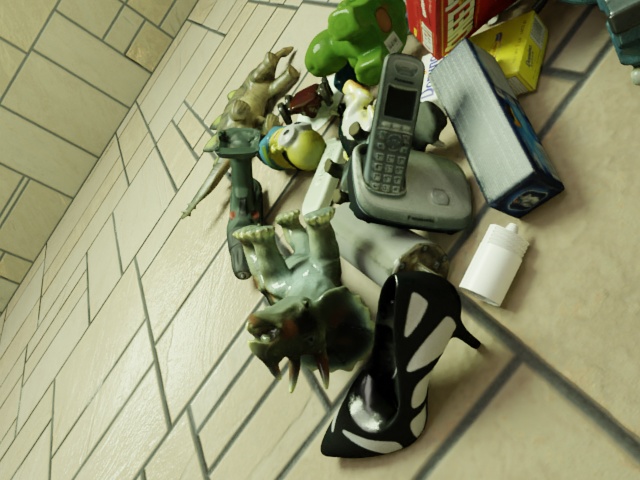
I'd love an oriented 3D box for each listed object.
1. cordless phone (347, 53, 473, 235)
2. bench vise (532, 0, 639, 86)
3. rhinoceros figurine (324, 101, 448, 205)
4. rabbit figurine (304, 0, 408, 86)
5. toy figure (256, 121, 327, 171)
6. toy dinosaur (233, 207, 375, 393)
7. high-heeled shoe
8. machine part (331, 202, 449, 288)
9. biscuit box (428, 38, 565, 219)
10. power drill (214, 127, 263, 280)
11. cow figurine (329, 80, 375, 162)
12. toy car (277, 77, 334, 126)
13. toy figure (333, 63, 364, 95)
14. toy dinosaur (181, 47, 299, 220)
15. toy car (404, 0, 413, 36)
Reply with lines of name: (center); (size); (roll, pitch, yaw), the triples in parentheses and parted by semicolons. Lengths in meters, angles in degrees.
cordless phone: (0.110, -0.105, 0.603); (0.089, 0.146, 0.184); (-137, 55, -70)
bench vise: (0.288, -0.265, 0.532); (0.129, 0.223, 0.241); (-36, 9, 25)
rhinoceros figurine: (0.087, -0.109, 0.713); (0.190, 0.112, 0.073); (-42, 52, 46)
rabbit figurine: (0.043, -0.321, 0.843); (0.170, 0.121, 0.159); (-6, 50, 48)
toy figure: (-0.053, -0.163, 0.961); (0.180, 0.089, 0.082); (1, 64, 63)
toy dinosaur: (-0.028, 0.061, 0.698); (0.131, 0.192, 0.405); (-15, 5, -5)
high-heeled shoe: (0.049, 0.133, 0.529); (0.248, 0.145, 0.086); (-46, 34, 17)
machine part: (0.075, 0.012, 0.654); (0.079, 0.079, 0.243); (-58, 33, 2)
biscuit box: (0.186, -0.123, 0.583); (0.063, 0.059, 0.203); (-41, 49, 38)
power drill: (-0.131, -0.075, 0.926); (0.086, 0.207, 0.232); (-6, 37, 1)
cow figurine: (0.060, -0.181, 0.838); (0.098, 0.068, 0.167); (-52, 32, 24)
toy car: (-0.020, -0.233, 0.911); (0.089, 0.053, 0.202); (-21, 19, 8)
toy figure: (0.078, -0.325, 0.935); (0.064, 0.057, 0.154); (27, 85, 31)
toy dinosaur: (-0.172, -0.252, 1.177); (0.199, 0.105, 0.471); (-15, 44, 57)
toy car: (0.167, -0.407, 0.839); (0.161, 0.103, 0.109); (-40, 37, 25)
